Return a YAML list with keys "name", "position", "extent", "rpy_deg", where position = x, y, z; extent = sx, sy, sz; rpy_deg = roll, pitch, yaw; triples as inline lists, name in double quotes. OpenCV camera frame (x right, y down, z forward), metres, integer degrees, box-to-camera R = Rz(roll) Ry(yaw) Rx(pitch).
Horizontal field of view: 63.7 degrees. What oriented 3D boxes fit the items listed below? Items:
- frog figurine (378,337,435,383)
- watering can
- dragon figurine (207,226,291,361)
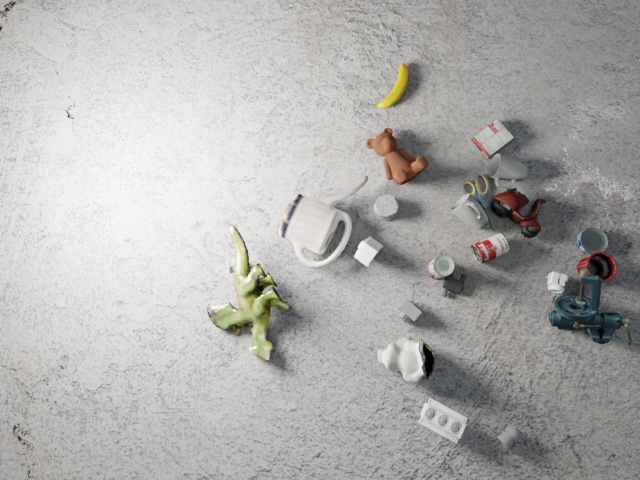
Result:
- name: "frog figurine"
  position: [0.262, 0.368, 1.570]
  extent: [0.158, 0.123, 0.138]
  rpy_deg: [-16, 86, 34]
- name: "watering can"
  position: [0.005, -0.083, 1.656]
  extent: [0.225, 0.103, 0.350]
  rpy_deg: [23, 80, 7]
- name: "dragon figurine"
  position: [-0.248, 0.184, 1.603]
  extent: [0.242, 0.122, 0.412]
  rpy_deg: [-35, 84, 3]
